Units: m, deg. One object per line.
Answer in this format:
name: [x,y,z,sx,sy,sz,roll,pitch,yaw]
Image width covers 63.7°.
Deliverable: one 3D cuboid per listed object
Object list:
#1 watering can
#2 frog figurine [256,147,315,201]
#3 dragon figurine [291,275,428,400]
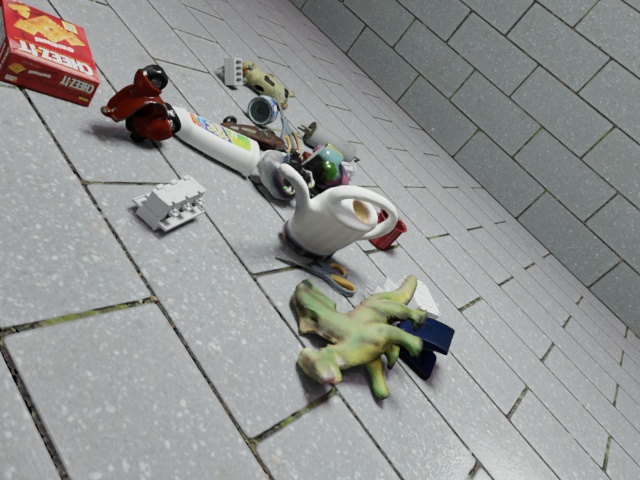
watering can: [0.003,-0.054,1.071,0.345,0.221,0.106,19,51,-37]
frog figurine: [-0.103,-0.164,1.259,0.135,0.124,0.160,37,-13,-36]
dragon figurine: [0.066,0.138,0.972,0.242,0.120,0.419,29,31,-2]
